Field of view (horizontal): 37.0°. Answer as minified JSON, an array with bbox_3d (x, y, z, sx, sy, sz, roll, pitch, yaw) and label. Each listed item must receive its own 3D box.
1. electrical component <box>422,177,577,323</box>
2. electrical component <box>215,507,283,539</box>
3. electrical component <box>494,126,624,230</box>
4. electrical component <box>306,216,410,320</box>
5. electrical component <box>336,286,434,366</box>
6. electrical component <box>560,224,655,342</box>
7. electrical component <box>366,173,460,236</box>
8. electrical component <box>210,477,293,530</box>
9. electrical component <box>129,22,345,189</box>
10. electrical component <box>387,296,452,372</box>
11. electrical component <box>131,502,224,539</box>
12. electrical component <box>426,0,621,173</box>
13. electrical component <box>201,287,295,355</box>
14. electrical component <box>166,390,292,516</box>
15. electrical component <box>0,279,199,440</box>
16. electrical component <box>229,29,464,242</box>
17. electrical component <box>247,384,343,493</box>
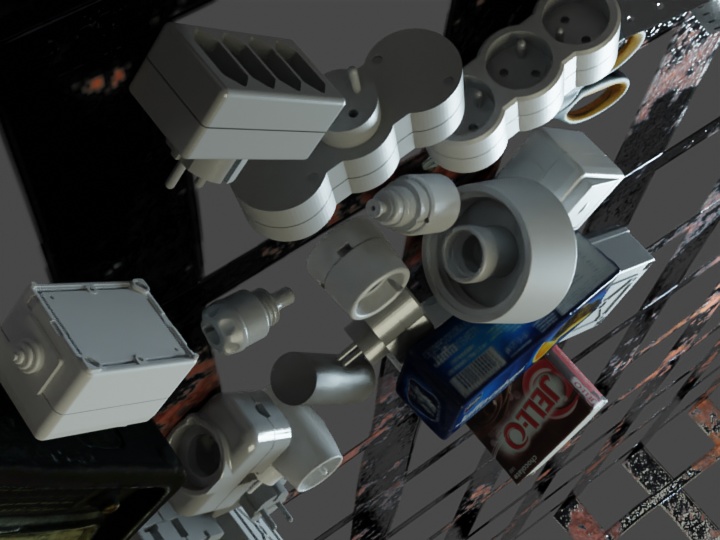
[{"bbox_3d":[0.092,-0.013,0.767,0.060,0.108,0.108,-5,140,-45],"label":"electrical component"},{"bbox_3d":[-0.105,0.244,0.933,0.056,0.108,0.108,-42,158,-1],"label":"electrical component"},{"bbox_3d":[0.156,-0.066,0.821,0.096,0.061,0.061,-5,140,-54],"label":"electrical component"},{"bbox_3d":[0.000,0.000,0.717,0.055,0.047,0.055,-33,157,-16],"label":"electrical component"},{"bbox_3d":[0.013,0.048,0.821,0.074,0.052,0.138,-39,158,-1],"label":"electrical component"},{"bbox_3d":[0.228,0.016,1.097,0.109,0.056,0.108,-16,148,-45],"label":"electrical component"},{"bbox_3d":[0.032,-0.042,0.698,0.078,0.040,0.040,-9,143,-52],"label":"electrical component"},{"bbox_3d":[-0.085,0.181,0.889,0.083,0.075,0.047,-13,145,-49],"label":"electrical component"},{"bbox_3d":[-0.064,-0.065,0.492,0.083,0.047,0.075,-8,142,-53],"label":"electrical component"},{"bbox_3d":[0.094,0.067,0.974,0.089,0.061,0.150,-45,158,12],"label":"electrical component"},{"bbox_3d":[-0.161,0.205,0.840,0.050,0.055,0.089,-49,156,22],"label":"electrical component"},{"bbox_3d":[0.099,-0.109,0.660,0.138,0.052,0.073,-38,158,-5],"label":"electrical component"},{"bbox_3d":[-0.068,0.028,0.679,0.061,0.035,0.035,-28,155,-33],"label":"electrical component"},{"bbox_3d":[-0.106,0.136,0.798,0.095,0.053,0.059,-48,157,18],"label":"electrical component"},{"bbox_3d":[-0.145,0.047,0.557,0.061,0.061,0.096,-50,156,23],"label":"electrical component"},{"bbox_3d":[-0.007,-0.078,0.551,0.138,0.052,0.073,-36,157,-9],"label":"electrical component"},{"bbox_3d":[-0.066,0.141,0.842,0.079,0.077,0.044,-44,158,10],"label":"electrical component"}]
